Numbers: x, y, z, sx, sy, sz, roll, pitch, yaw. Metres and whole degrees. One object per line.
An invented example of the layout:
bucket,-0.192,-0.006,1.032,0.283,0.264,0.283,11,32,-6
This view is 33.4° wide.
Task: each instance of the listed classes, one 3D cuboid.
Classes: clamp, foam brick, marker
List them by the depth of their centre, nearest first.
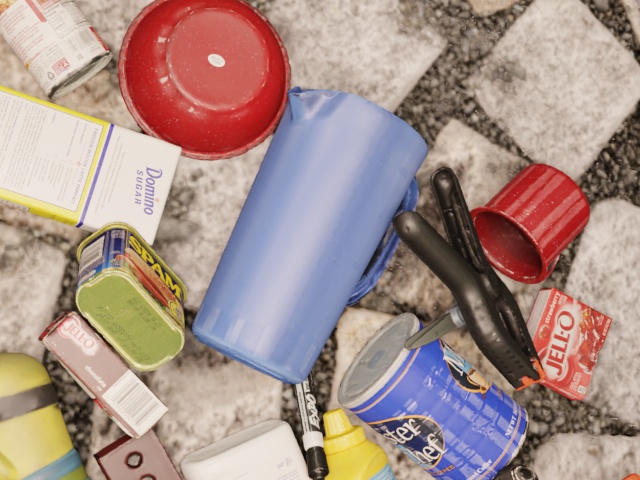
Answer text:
foam brick,-0.148,0.202,0.896,0.053,0.051,0.078,-31,94,-18
marker,-0.009,0.155,0.931,0.020,0.020,0.121,3,51,-18
clamp,0.133,0.041,0.934,0.036,0.164,0.210,-27,90,26

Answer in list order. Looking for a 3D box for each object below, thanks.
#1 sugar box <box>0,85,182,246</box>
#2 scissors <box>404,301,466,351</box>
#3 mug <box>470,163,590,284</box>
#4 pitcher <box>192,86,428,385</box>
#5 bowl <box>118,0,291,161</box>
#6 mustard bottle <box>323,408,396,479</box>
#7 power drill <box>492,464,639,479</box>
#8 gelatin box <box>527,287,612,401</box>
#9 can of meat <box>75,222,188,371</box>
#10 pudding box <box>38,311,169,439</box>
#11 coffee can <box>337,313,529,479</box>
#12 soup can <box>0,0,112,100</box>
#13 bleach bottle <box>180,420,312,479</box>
sugar box,-0.216,-0.062,0.908,0.176,0.048,0.093,20,79,-19
scissors,0.120,0.052,0.965,0.201,0.016,0.096,4,63,-51
mug,0.205,-0.010,1.020,0.081,0.093,0.117,-42,128,-22
pitcher,-0.006,0.001,0.932,0.149,0.145,0.243,25,80,0
bowl,-0.096,-0.155,0.950,0.162,0.055,0.162,2,83,-17
mustard bottle,0.043,0.240,0.935,0.058,0.096,0.191,-20,89,26
power drill,0.206,0.254,0.953,0.187,0.185,0.057,0,46,-21
gelatin box,0.236,0.101,1.041,0.073,0.030,0.089,27,76,-13
can of meat,-0.155,0.047,0.876,0.057,0.084,0.102,-34,115,9
pudding box,-0.180,0.109,0.876,0.039,0.090,0.113,-42,98,-15
coffee can,0.101,0.148,0.954,0.140,0.103,0.102,40,74,-10
soup can,-0.232,-0.179,0.903,0.068,0.069,0.102,-38,96,-18
bleach bottle,-0.030,0.289,0.920,0.102,0.068,0.251,-21,93,-18
